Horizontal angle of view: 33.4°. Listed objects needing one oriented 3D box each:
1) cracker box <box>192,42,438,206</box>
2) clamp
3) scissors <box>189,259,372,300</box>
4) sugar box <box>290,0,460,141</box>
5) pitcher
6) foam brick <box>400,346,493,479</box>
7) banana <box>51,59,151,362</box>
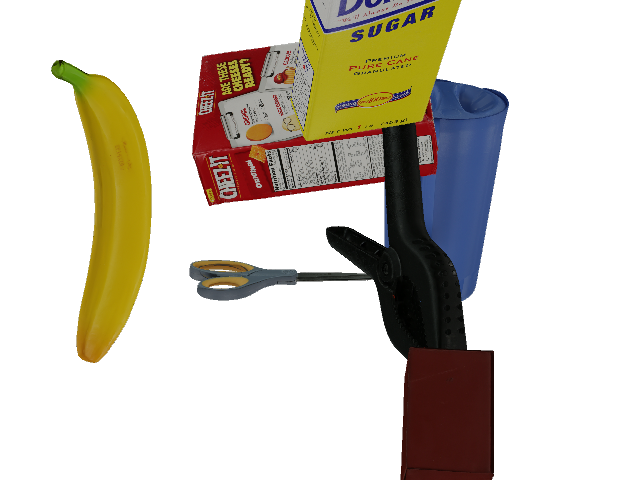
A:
[{"bbox_3d":[-0.004,-0.117,0.996,0.214,0.072,0.164,-8,41,5],"label":"cracker box"},{"bbox_3d":[0.065,0.010,0.811,0.036,0.210,0.165,-5,-43,-23],"label":"clamp"},{"bbox_3d":[-0.045,0.046,1.141,0.202,0.016,0.096,5,21,6],"label":"scissors"},{"bbox_3d":[0.037,-0.138,0.693,0.093,0.048,0.176,-12,-26,-14],"label":"sugar box"},{"bbox_3d":[0.127,-0.048,1.192,0.149,0.243,0.145,-7,28,-17],"label":"pitcher"},{"bbox_3d":[0.075,0.109,0.635,0.051,0.078,0.053,4,-29,3],"label":"foam brick"},{"bbox_3d":[-0.137,-0.022,0.683,0.037,0.198,0.069,15,25,42],"label":"banana"}]
